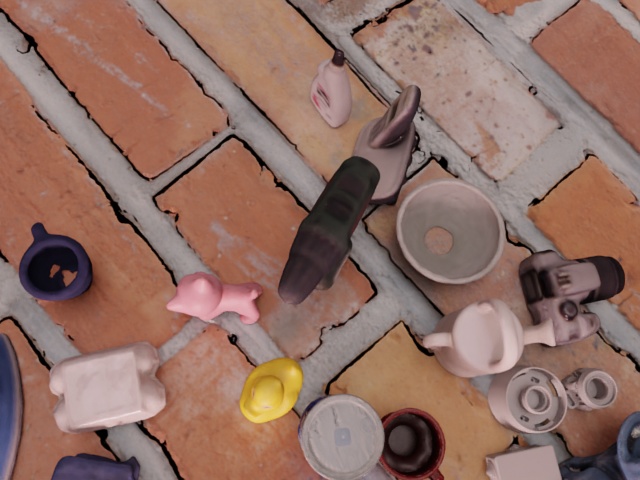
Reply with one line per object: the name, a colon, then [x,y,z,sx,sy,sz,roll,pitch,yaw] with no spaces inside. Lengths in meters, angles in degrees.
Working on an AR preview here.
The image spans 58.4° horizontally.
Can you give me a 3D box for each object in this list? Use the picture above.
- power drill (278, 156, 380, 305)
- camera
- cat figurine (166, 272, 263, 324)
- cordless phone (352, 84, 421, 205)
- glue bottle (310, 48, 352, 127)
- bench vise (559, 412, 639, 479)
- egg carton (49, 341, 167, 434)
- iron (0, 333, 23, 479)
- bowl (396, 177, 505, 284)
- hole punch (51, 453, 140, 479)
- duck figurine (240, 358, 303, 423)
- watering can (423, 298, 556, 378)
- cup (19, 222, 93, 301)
power drill: [0.007,0.003,0.797,0.075,0.208,0.230,27,74,3]
camera: [0.393,0.079,0.864,0.137,0.101,0.143,-10,76,-7]
cat figurine: [-0.147,0.078,0.810,0.128,0.117,0.067,1,75,-4]
cordless phone: [0.100,-0.139,0.855,0.094,0.185,0.148,13,74,-1]
glue bottle: [0.021,-0.243,0.882,0.037,0.173,0.078,-37,81,-13]
bench vise: [0.425,0.313,0.742,0.121,0.219,0.207,43,76,7]
egg carton: [-0.291,0.204,0.789,0.150,0.069,0.107,-13,76,-8]
iron: [-0.465,0.241,0.727,0.118,0.141,0.258,6,74,-3]
bowl: [0.194,-0.007,0.884,0.167,0.074,0.167,1,75,-4]
hole punch: [-0.296,0.335,0.742,0.101,0.091,0.109,12,74,-1]
duck figurine: [-0.067,0.208,0.798,0.105,0.086,0.077,-43,82,-14]
watering can: [0.234,0.131,0.788,0.173,0.194,0.101,-24,78,-10]
cup: [-0.369,0.037,0.815,0.092,0.095,0.117,-28,79,-11]
